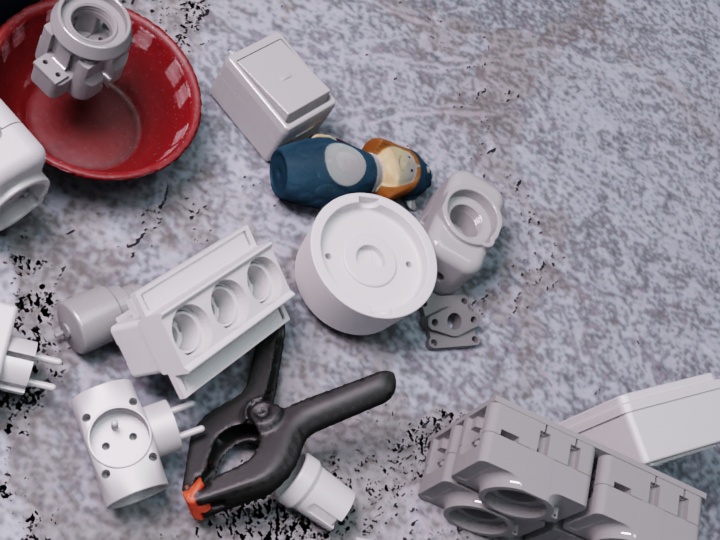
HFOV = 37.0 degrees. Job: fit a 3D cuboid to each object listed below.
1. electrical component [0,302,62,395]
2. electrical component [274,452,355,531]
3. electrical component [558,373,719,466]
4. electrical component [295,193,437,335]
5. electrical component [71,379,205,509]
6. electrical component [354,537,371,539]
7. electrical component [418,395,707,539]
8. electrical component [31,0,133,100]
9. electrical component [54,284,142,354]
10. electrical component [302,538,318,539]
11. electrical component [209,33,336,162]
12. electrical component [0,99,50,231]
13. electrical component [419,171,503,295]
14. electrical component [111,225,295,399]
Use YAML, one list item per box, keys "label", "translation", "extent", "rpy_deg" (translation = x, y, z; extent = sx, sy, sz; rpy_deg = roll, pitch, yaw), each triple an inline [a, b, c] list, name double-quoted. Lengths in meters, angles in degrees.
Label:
- label: "electrical component"
  translation: [-0.239, 0.061, 0.717]
  extent: [0.077, 0.047, 0.065]
  rpy_deg: [16, 59, -18]
- label: "electrical component"
  translation: [-0.032, 0.160, 0.774]
  extent: [0.046, 0.040, 0.040]
  rpy_deg: [38, 55, -11]
- label: "electrical component"
  translation: [0.228, 0.133, 0.874]
  extent: [0.109, 0.109, 0.056]
  rpy_deg: [-9, 72, -29]
- label: "electrical component"
  translation: [0.000, 0.000, 0.858]
  extent: [0.108, 0.060, 0.108]
  rpy_deg: [11, 61, -21]
- label: "electrical component"
  translation: [-0.147, 0.112, 0.734]
  extent: [0.079, 0.044, 0.077]
  rpy_deg: [-18, 74, -19]
- label: "electrical component"
  translation: [0.017, 0.227, 0.749]
  extent: [0.042, 0.064, 0.081]
  rpy_deg: [14, 60, -18]
- label: "electrical component"
  translation: [0.150, 0.174, 0.816]
  extent: [0.186, 0.105, 0.060]
  rpy_deg: [26, 57, -12]
- label: "electrical component"
  translation: [-0.198, -0.165, 0.778]
  extent: [0.058, 0.057, 0.078]
  rpy_deg: [45, 54, 0]
- label: "electrical component"
  translation: [-0.178, 0.030, 0.768]
  extent: [0.078, 0.040, 0.040]
  rpy_deg: [-25, 78, -34]
- label: "electrical component"
  translation: [-0.036, 0.220, 0.738]
  extent: [0.045, 0.045, 0.055]
  rpy_deg: [40, 55, -3]
- label: "electrical component"
  translation: [-0.076, -0.152, 0.898]
  extent: [0.062, 0.061, 0.096]
  rpy_deg: [-36, 84, -35]
- label: "electrical component"
  translation: [-0.256, -0.065, 0.744]
  extent: [0.059, 0.095, 0.054]
  rpy_deg: [48, 55, 3]
- label: "electrical component"
  translation: [0.082, -0.034, 0.917]
  extent: [0.054, 0.059, 0.095]
  rpy_deg: [30, 56, -10]
- label: "electrical component"
  translation: [-0.112, 0.029, 0.765]
  extent: [0.121, 0.063, 0.078]
  rpy_deg: [-37, 108, -48]
